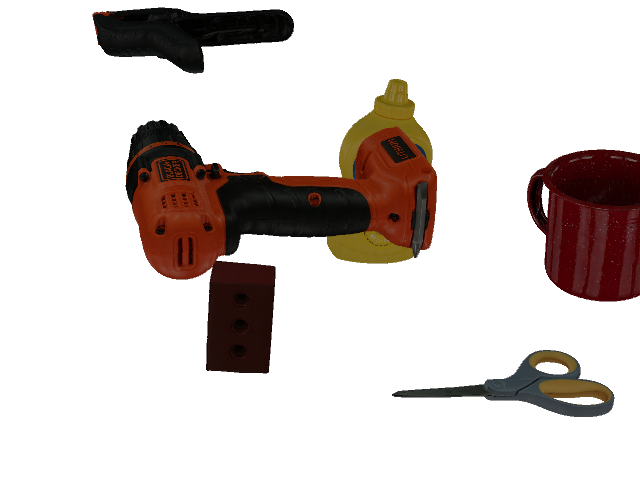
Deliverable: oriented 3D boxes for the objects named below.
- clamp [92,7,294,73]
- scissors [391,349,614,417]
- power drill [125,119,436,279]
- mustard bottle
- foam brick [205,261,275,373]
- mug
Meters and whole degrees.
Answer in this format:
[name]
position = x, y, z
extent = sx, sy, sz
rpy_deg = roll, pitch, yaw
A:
[clamp]
position = -0.108, -0.166, 0.848
extent = 0.172, 0.039, 0.120
rpy_deg = 21, 29, 41
[scissors]
position = 0.159, 0.122, 0.949
extent = 0.201, 0.016, 0.096
rpy_deg = 7, 27, -5
[power drill]
position = -0.031, -0.036, 0.690
extent = 0.187, 0.057, 0.184
rpy_deg = -5, 28, -11
[mustard bottle]
position = 0.066, -0.072, 1.099
extent = 0.096, 0.192, 0.058
rpy_deg = 1, 25, -15
[foam brick]
position = -0.065, 0.062, 0.871
extent = 0.053, 0.078, 0.051
rpy_deg = 3, 16, -2
[mug]
position = 0.197, -0.014, 0.777
extent = 0.093, 0.081, 0.117
rpy_deg = -26, 37, -33
